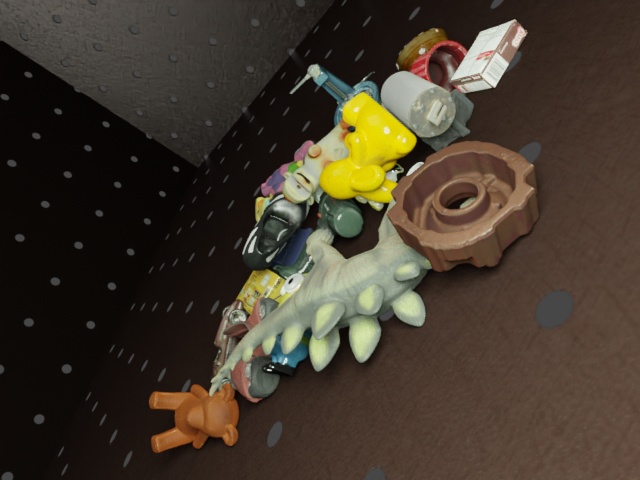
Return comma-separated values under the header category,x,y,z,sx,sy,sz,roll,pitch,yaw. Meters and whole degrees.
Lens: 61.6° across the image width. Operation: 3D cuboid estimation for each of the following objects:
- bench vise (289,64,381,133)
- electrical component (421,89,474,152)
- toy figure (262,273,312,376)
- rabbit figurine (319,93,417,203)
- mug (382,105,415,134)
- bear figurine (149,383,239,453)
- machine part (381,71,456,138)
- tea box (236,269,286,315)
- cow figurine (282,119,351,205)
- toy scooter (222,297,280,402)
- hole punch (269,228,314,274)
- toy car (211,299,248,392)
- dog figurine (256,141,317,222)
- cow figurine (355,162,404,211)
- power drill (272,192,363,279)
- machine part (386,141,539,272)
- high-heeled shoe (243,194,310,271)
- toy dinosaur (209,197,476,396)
category,x,y,z,sx,sy,sz,roll,pitch,yaw
bench vise,0.058,-0.302,1.138,0.129,0.240,0.224,-44,40,22
electrical component,0.217,-0.212,0.900,0.075,0.047,0.119,-29,35,50
toy figure,-0.040,0.141,0.910,0.082,0.089,0.180,-6,61,45
rabbit figurine,0.078,-0.128,0.897,0.173,0.121,0.162,-42,54,13
mug,0.152,-0.218,1.019,0.110,0.081,0.107,22,90,61
bear figurine,-0.233,0.332,1.001,0.196,0.132,0.120,-28,65,58
machine part,0.156,-0.224,0.876,0.079,0.079,0.243,-51,23,15
tea box,-0.106,0.115,1.103,0.098,0.068,0.170,-58,20,-4
cow figurine,-0.002,-0.147,1.070,0.195,0.085,0.127,-46,0,-20
toy scooter,-0.130,0.196,0.970,0.135,0.075,0.184,-11,65,41
hole punch,-0.088,0.007,1.200,0.116,0.092,0.142,-21,43,62
toy car,-0.189,0.219,1.086,0.089,0.053,0.202,180,99,-73
dog figurine,-0.055,-0.136,1.283,0.219,0.108,0.192,-42,28,39
cow figurine,0.092,-0.122,1.013,0.098,0.068,0.167,-50,24,2
power drill,-0.002,-0.003,1.051,0.207,0.086,0.232,-51,17,-3
machine part,0.173,-0.044,0.653,0.179,0.056,0.179,-18,43,18
high-heeled shoe,-0.078,-0.042,1.080,0.249,0.086,0.145,-60,3,-19
toy dinosaur,0.028,0.074,0.757,0.471,0.105,0.199,-33,32,20
